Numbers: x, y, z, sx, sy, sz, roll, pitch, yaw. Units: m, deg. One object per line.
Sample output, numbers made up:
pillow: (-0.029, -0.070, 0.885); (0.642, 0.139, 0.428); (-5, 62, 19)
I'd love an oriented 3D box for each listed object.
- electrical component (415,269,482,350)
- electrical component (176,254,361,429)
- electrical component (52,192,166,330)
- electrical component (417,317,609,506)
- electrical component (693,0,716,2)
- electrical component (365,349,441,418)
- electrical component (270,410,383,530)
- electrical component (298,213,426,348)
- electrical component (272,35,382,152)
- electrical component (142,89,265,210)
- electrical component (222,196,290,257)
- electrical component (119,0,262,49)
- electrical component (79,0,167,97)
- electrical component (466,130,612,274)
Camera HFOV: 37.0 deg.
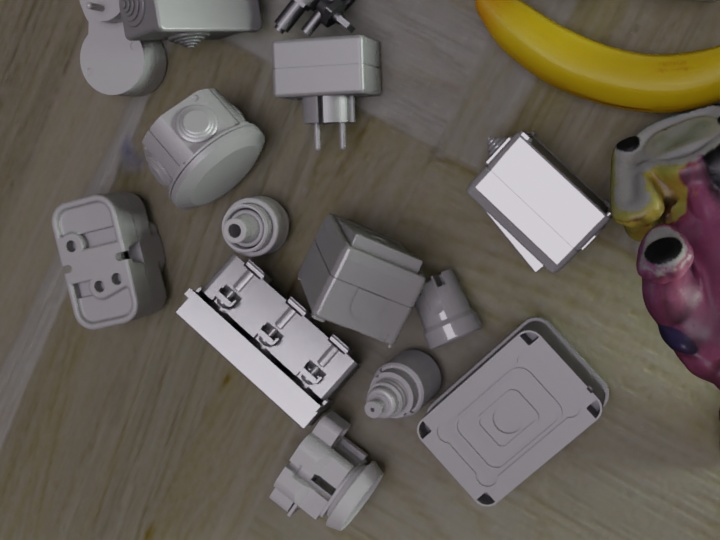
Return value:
electrical component: (0.058, 0.027, 0.751); (0.040, 0.040, 0.046); (-25, 83, 17)
electrical component: (-0.062, 0.049, 0.771); (0.121, 0.078, 0.063); (41, 87, 8)
electrical component: (-0.184, -0.008, 0.805); (0.054, 0.059, 0.095); (-12, 93, 17)
electrical component: (0.105, 0.095, 0.735); (0.113, 0.057, 0.078); (-44, 84, 16)
electrical component: (0.200, -0.220, 0.671); (0.059, 0.054, 0.095); (9, 99, 15)
electrical component: (0.026, 0.083, 0.749); (0.040, 0.078, 0.040); (8, 108, 27)
electrical component: (-0.021, 0.151, 0.779); (0.057, 0.058, 0.078); (36, 105, 12)
electrical component: (0.000, 0.000, 0.739); (0.062, 0.096, 0.061); (22, 104, -17)
electrical component: (-0.022, -0.121, 0.751); (0.066, 0.047, 0.076); (0, 96, 17)
electrical component: (-0.112, -0.085, 0.765); (0.080, 0.080, 0.051); (-44, 78, 16)
electrical component: (-0.078, -0.030, 0.770); (0.043, 0.062, 0.043); (2, 97, 16)
electrical component: (-0.122, -0.205, 0.745); (0.048, 0.100, 0.099); (-4, 96, 46)
electrical component: (-0.177, -0.195, 0.773); (0.052, 0.074, 0.138); (6, 98, 15)
electrical component: (0.113, -0.048, 0.713); (0.096, 0.062, 0.061); (44, 106, 7)
